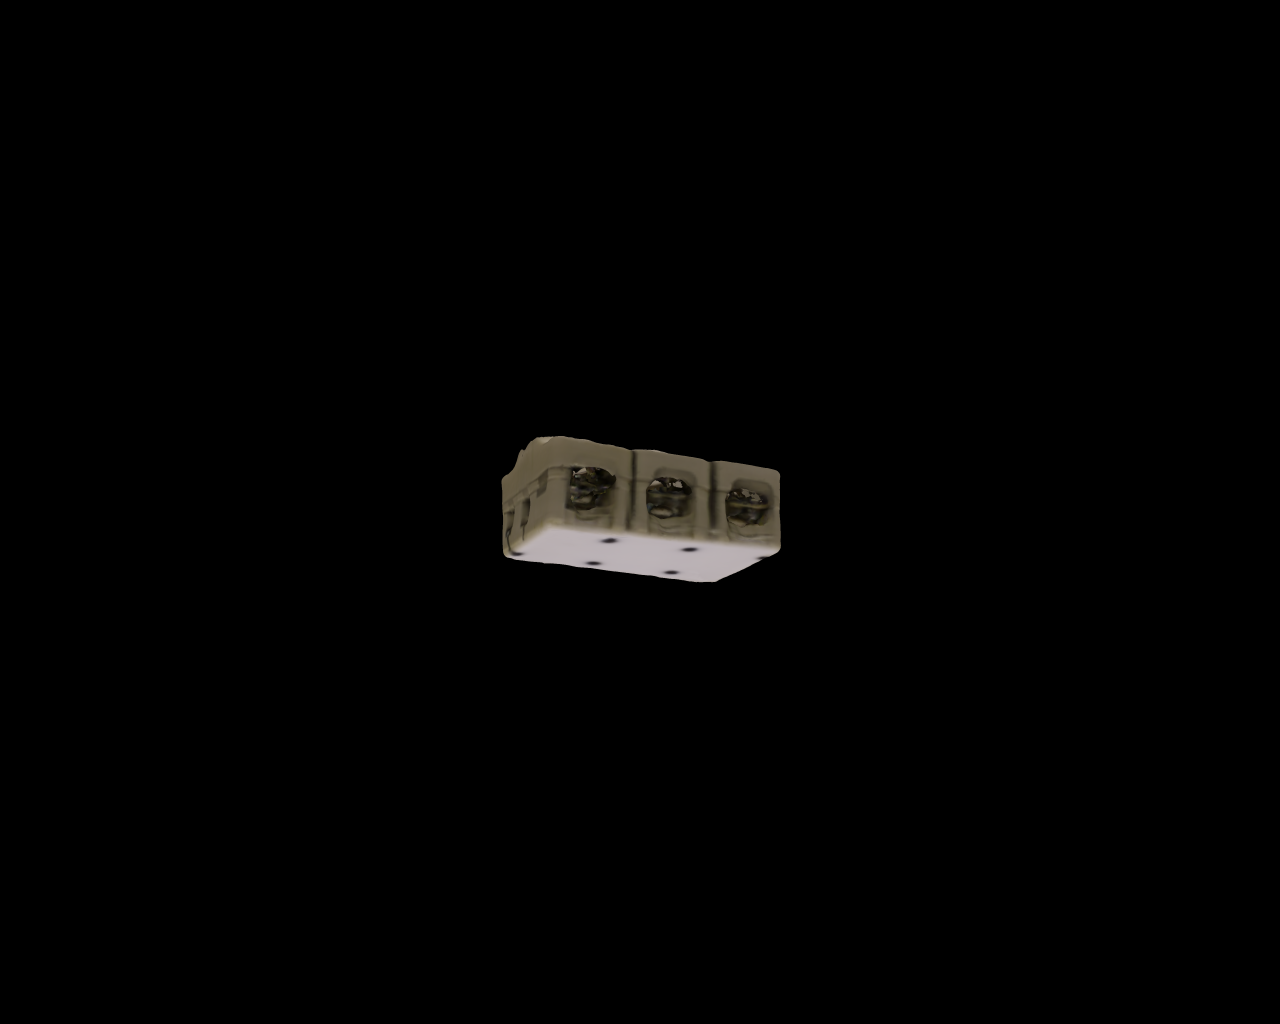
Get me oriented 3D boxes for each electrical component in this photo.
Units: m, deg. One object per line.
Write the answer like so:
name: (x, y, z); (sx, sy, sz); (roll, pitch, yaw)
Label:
electrical component: (0.001, -0.003, 0.650); (0.150, 0.062, 0.089); (8, -19, -24)
